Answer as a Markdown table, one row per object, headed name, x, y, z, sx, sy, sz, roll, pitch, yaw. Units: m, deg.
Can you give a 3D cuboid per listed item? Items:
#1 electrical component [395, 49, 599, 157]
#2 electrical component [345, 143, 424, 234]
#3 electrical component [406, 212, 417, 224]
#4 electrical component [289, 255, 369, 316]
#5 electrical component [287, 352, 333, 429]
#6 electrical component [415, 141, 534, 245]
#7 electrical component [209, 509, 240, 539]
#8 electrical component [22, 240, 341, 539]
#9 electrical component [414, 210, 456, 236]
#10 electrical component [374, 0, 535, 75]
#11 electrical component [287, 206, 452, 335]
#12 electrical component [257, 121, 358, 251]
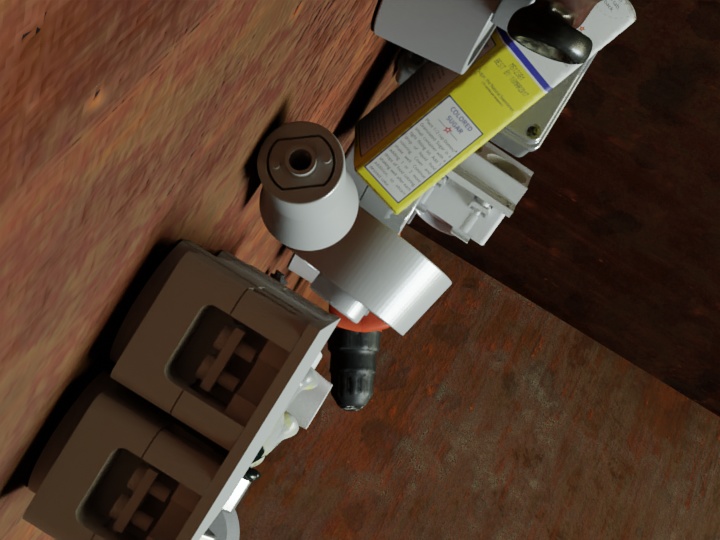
| name | x | y | z | sx | sy | sz | roll | pitch | yaw |
| --- | --- | --- | --- | --- | --- | --- | --- | --- | --- |
| electrical component | 0.096 | -0.149 | 0.724 | 0.108 | 0.109 | 0.056 | -58 | -179 | -3 |
| electrical component | 0.012 | -0.055 | 0.786 | 0.053 | 0.059 | 0.095 | -57 | 178 | -43 |
| electrical component | 0.036 | -0.083 | 1.028 | 0.053 | 0.059 | 0.095 | -57 | 178 | -44 |
| electrical component | -0.009 | 0.002 | 0.827 | 0.043 | 0.081 | 0.043 | -59 | 179 | -2 |
| electrical component | -0.058 | 0.080 | 0.902 | 0.079 | 0.077 | 0.044 | -58 | 179 | -23 |
| electrical component | 0.063 | -0.078 | 0.826 | 0.063 | 0.121 | 0.078 | -56 | 180 | 26 |
| electrical component | -0.132 | 0.196 | 0.797 | 0.080 | 0.080 | 0.051 | -58 | -176 | -23 |
| electrical component | -0.064 | 0.051 | 0.442 | 0.105 | 0.060 | 0.186 | -58 | 178 | -1 |
| electrical component | 0.079 | -0.066 | 0.897 | 0.057 | 0.058 | 0.078 | -56 | 175 | -16 |
| electrical component | 0.060 | -0.146 | 0.519 | 0.108 | 0.060 | 0.108 | -58 | 178 | -3 |
| electrical component | 0.000 | 0.000 | 0.715 | 0.060 | 0.108 | 0.108 | -53 | 178 | -2 |
| electrical component | -0.023 | -0.036 | 0.449 | 0.044 | 0.044 | 0.065 | -58 | 174 | -10 |
